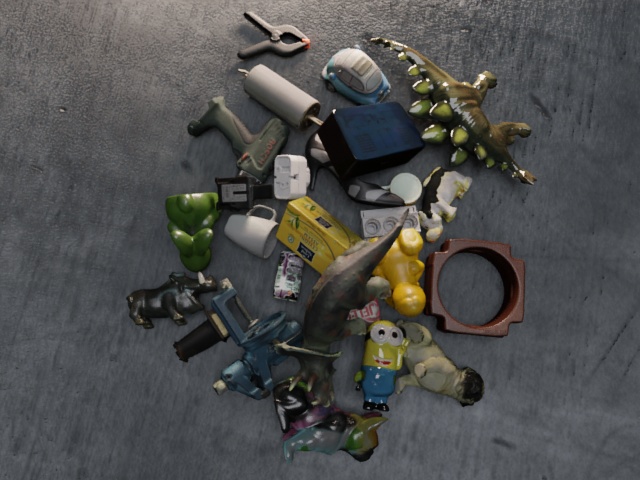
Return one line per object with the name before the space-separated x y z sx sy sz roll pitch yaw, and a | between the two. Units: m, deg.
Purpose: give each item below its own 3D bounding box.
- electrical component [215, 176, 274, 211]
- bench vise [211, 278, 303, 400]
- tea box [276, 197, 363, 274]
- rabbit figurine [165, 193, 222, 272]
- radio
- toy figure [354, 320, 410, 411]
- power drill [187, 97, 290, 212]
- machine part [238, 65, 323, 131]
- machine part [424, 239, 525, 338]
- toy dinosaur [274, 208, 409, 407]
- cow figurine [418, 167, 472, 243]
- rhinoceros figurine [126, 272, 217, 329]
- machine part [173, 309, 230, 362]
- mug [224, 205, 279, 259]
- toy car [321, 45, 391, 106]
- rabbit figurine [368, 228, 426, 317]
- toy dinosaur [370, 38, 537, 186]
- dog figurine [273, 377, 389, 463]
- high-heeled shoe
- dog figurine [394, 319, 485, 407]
electrical component | -0.161 -0.099 1.145 0.119 0.048 0.074 2 95 3
bench vise | -0.154 0.196 1.101 0.224 0.129 0.240 -33 96 -13
tea box | -0.002 -0.003 1.134 0.170 0.068 0.098 36 125 21
rabbit figurine | -0.261 -0.014 1.143 0.121 0.159 0.170 -8 96 -13
radio | 0.111 -0.220 1.158 0.229 0.073 0.131 -19 75 -40
toy figure | 0.118 0.252 1.091 0.082 0.089 0.180 16 77 -27
power drill | -0.194 -0.205 1.201 0.207 0.086 0.232 38 85 9
machine part | -0.086 -0.321 1.214 0.243 0.079 0.079 36 81 15
machine part | 0.329 0.104 1.156 0.202 0.087 0.201 5 80 -2
toy dinosaur | 0.035 0.116 1.017 0.131 0.192 0.404 28 109 23
cow figurine | 0.259 -0.080 1.195 0.098 0.068 0.167 30 77 9
rhinoceros figurine | -0.314 0.126 1.148 0.190 0.073 0.112 -14 70 -2
machine part | -0.248 0.203 1.150 0.139 0.039 0.084 -37 91 -9
mug | -0.148 -0.026 1.170 0.107 0.080 0.109 19 86 11
toy car | 0.084 -0.376 1.226 0.162 0.103 0.109 41 83 7
rabbit figurine | 0.165 0.087 1.120 0.122 0.162 0.173 -15 58 -4
toy dinosaur | 0.305 -0.290 1.188 0.198 0.105 0.471 -38 84 -25
dog figurine | 0.024 0.361 1.096 0.219 0.108 0.191 -11 78 -8
high-heeled shoe | 0.080 -0.159 1.187 0.249 0.086 0.145 14 92 15
dog figurine | 0.249 0.256 1.137 0.190 0.121 0.172 16 56 -26
